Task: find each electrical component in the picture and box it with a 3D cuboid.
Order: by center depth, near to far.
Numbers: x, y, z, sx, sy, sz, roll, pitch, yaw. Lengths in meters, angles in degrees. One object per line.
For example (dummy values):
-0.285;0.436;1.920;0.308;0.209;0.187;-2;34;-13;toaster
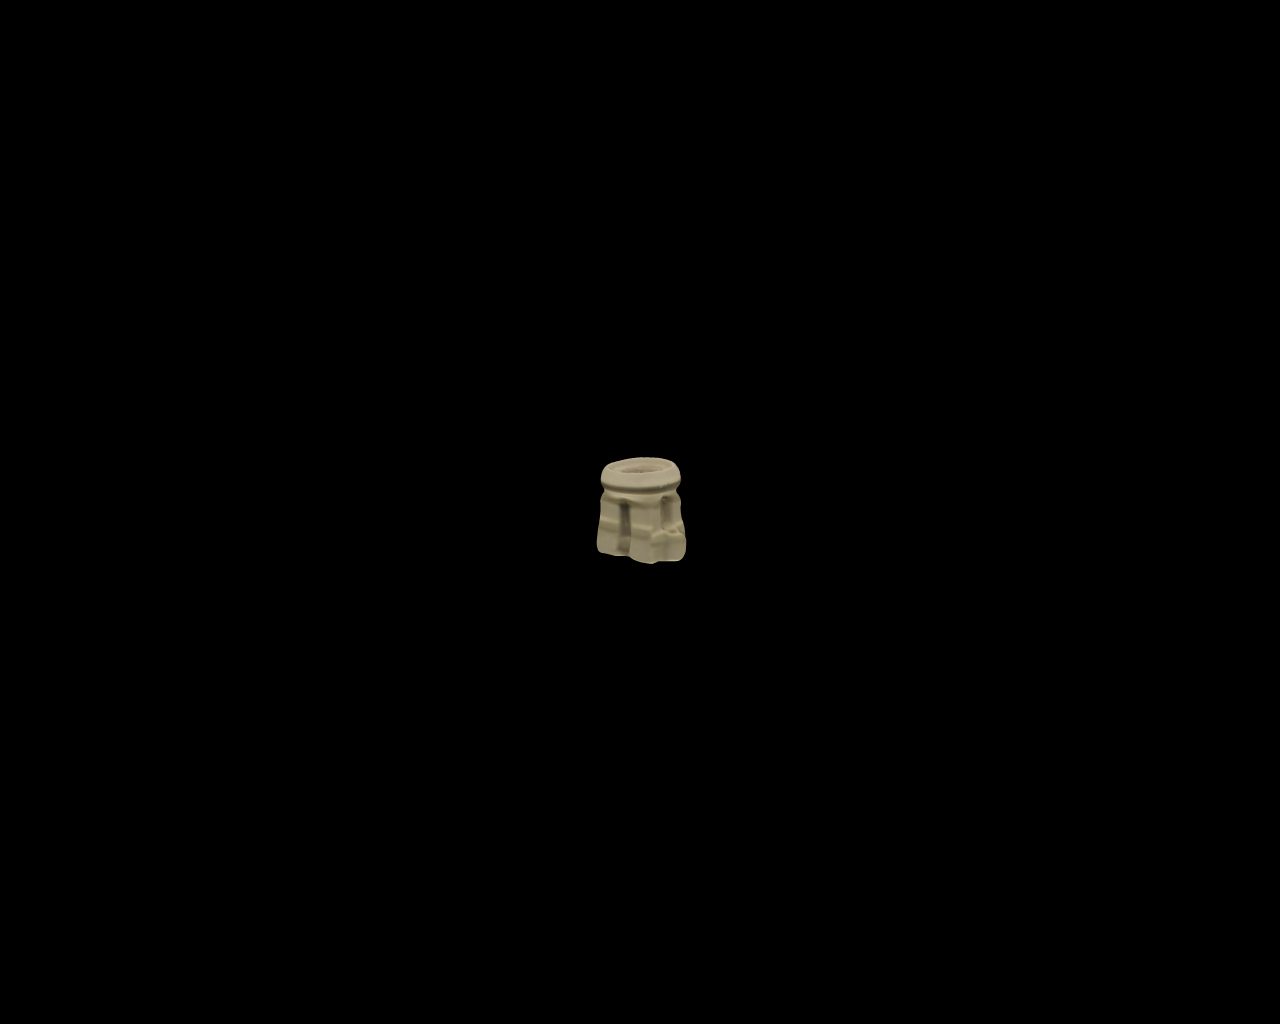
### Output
0.001;-0.003;0.650;0.066;0.055;0.048;10;18;33;electrical component
